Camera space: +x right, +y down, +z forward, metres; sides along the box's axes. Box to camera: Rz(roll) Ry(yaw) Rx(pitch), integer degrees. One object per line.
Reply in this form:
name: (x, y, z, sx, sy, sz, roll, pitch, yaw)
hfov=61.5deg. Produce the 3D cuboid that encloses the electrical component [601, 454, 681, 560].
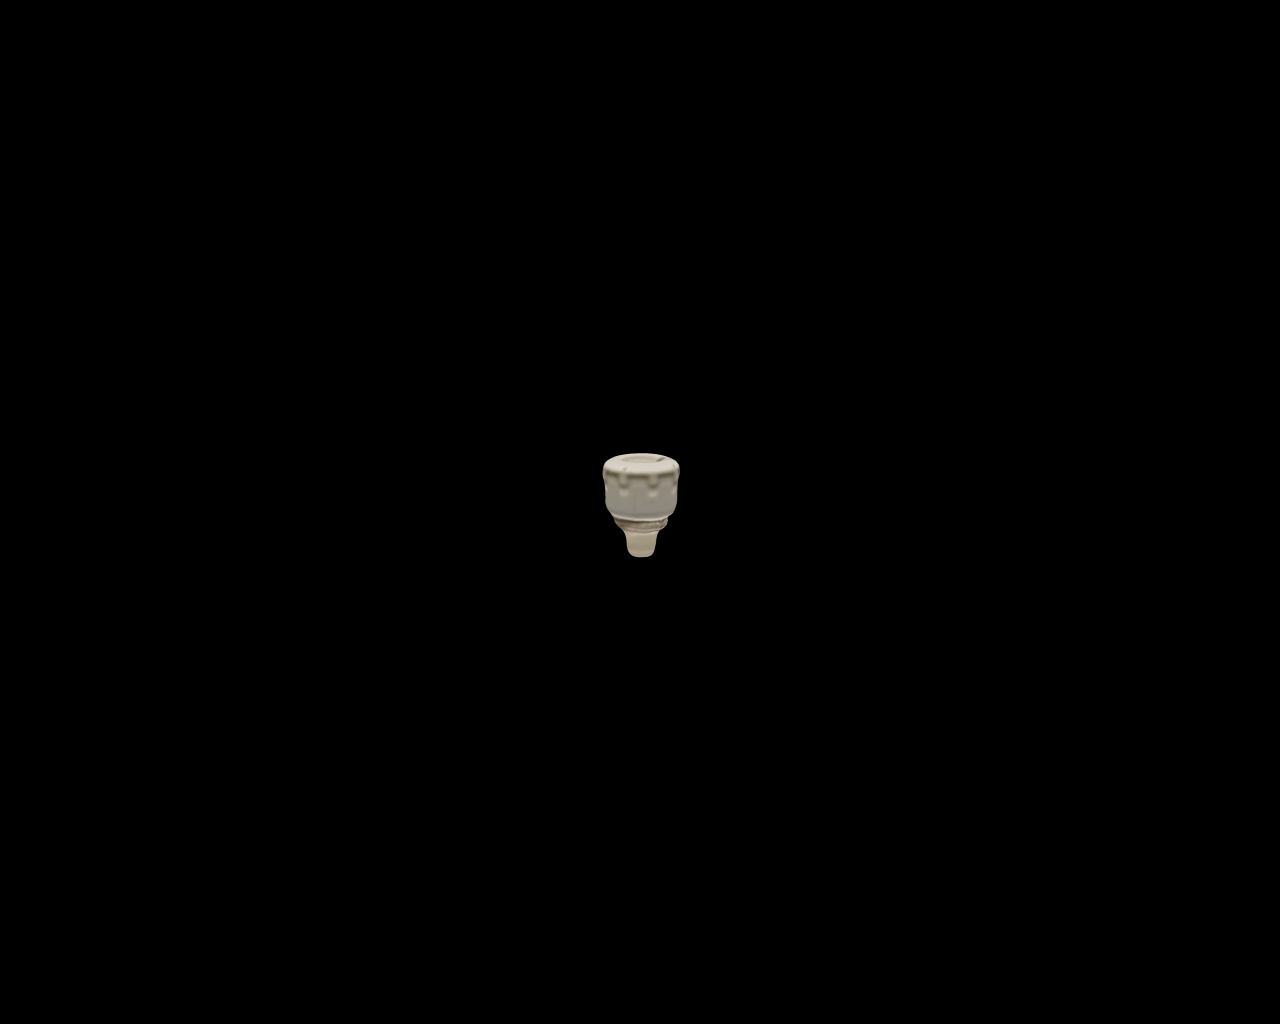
electrical component: (0.001, -0.003, 0.650, 0.048, 0.062, 0.048, 0, 13, 0)
